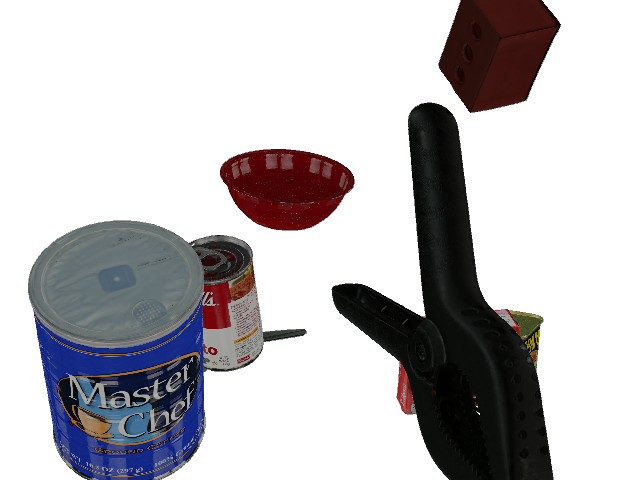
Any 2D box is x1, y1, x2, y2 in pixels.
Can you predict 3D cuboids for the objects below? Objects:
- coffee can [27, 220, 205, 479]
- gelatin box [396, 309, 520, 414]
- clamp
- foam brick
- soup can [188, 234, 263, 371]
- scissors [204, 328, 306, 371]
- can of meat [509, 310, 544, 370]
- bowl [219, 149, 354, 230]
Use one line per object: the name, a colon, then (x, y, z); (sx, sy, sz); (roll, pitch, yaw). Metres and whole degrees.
coffee can: (-0.124, 0.073, 0.675); (0.103, 0.140, 0.103); (3, 42, -2)
gelatin box: (0.106, 0.094, 0.827); (0.089, 0.073, 0.030); (-5, 29, -11)
clamp: (0.067, 0.045, 0.543); (0.036, 0.165, 0.210); (-6, 45, -23)
foam brick: (0.125, -0.138, 0.760); (0.051, 0.053, 0.078); (-17, -31, -22)
soup can: (-0.088, 0.056, 0.935); (0.068, 0.102, 0.068); (-3, 35, 2)
scissors: (-0.102, 0.122, 1.186); (0.201, 0.016, 0.096); (3, 26, -16)
can of meat: (0.210, 0.132, 1.191); (0.058, 0.084, 0.101); (8, 13, 25)
bowl: (-0.042, -0.056, 1.280); (0.162, 0.055, 0.162); (4, 26, -2)
